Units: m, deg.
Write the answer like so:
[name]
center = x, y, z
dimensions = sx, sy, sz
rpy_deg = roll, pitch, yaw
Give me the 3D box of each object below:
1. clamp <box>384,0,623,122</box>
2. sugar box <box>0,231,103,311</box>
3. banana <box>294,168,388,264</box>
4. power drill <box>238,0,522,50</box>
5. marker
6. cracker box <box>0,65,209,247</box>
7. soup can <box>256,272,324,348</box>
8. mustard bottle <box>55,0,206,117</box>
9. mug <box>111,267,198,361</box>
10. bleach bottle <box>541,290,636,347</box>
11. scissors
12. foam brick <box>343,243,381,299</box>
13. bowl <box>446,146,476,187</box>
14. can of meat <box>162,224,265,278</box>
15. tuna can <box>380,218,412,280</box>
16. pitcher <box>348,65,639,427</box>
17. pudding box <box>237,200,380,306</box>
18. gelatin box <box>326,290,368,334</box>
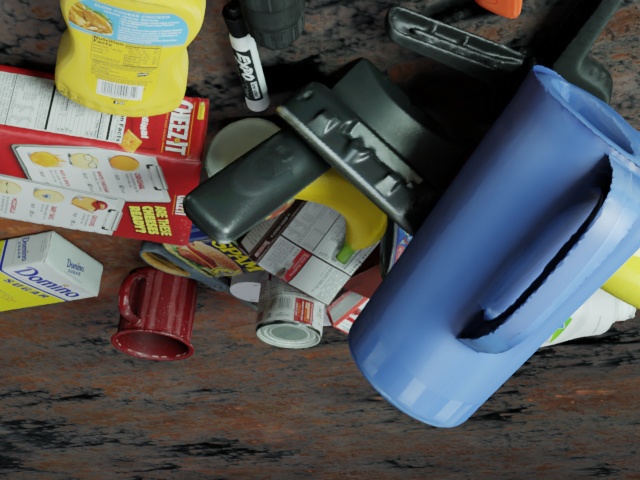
[clamp]
center = 0.163, -0.124, 0.759
dimensions = 0.165, 0.036, 0.209
rpy_deg = -11, 151, 29
[sugar box]
center = -0.340, 0.039, 1.184
dimensions = 0.176, 0.048, 0.093
rpy_deg = -7, 151, 27
[banana]
center = 0.015, -0.030, 0.900
dimensions = 0.069, 0.037, 0.197
rpy_deg = -43, 149, 1
[power drill]
center = 0.032, -0.178, 0.653
dimensions = 0.188, 0.057, 0.184
rpy_deg = 3, 153, 6
[marker]
center = -0.055, -0.137, 0.798
dimensions = 0.020, 0.020, 0.121
rpy_deg = 2, 154, 7
[cracker box]
center = -0.208, -0.071, 0.905
dimensions = 0.213, 0.072, 0.164
rpy_deg = 8, 155, -7
[soup can]
center = -0.027, 0.050, 1.079
dimensions = 0.068, 0.102, 0.068
rpy_deg = 4, 154, 2
[mustard bottle]
center = -0.129, -0.156, 0.729
dimensions = 0.096, 0.058, 0.192
rpy_deg = 9, 154, -12
[mug]
center = -0.187, 0.077, 1.188
dimensions = 0.093, 0.081, 0.117
rpy_deg = -8, 151, 26
[bleach bottle]
center = 0.202, 0.083, 1.110
dimensions = 0.250, 0.068, 0.103
rpy_deg = -5, 149, -8
[scissors]
center = -0.104, 0.039, 1.170
dimensions = 0.201, 0.016, 0.096
rpy_deg = 27, 147, -37
[foam brick]
center = 0.061, 0.020, 1.057
dimensions = 0.052, 0.051, 0.078
rpy_deg = 25, 147, -30
[bowl]
center = 0.168, -0.040, 0.876
dimensions = 0.162, 0.055, 0.162
rpy_deg = 17, 172, 2
[can of meat]
center = -0.092, -0.004, 1.035
dimensions = 0.084, 0.057, 0.102
rpy_deg = -8, 150, 31
[tuna can]
center = 0.077, -0.005, 0.964
dimensions = 0.033, 0.086, 0.086
rpy_deg = 5, 154, -4
[pitcher]
center = 0.126, 0.016, 0.723
dimensions = 0.149, 0.145, 0.243
rpy_deg = 7, 126, -51
[pudding box]
center = -0.007, 0.001, 0.996
dimensions = 0.090, 0.039, 0.113
rpy_deg = -51, 134, 7
[gelatin box]
center = 0.062, 0.070, 1.144
dimensions = 0.089, 0.030, 0.073
rpy_deg = -42, 133, 20
